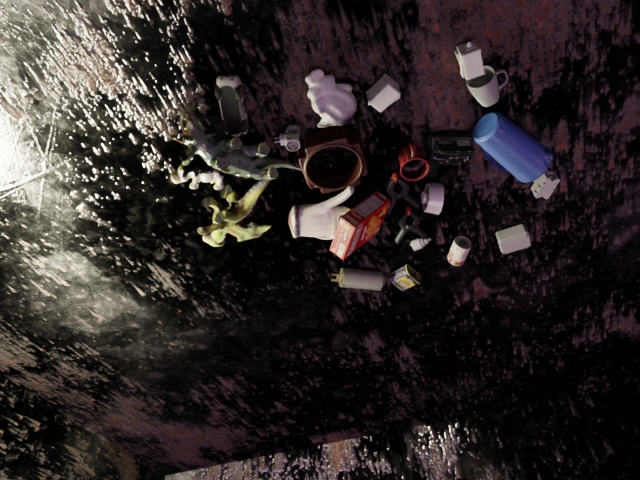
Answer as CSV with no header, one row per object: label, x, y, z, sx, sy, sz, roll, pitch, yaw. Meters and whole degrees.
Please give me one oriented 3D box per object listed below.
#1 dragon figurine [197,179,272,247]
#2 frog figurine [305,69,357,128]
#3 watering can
dragon figurine,-0.267,-0.079,1.782,0.407,0.125,0.240,-25,150,22
frog figurine,0.033,-0.405,1.443,0.138,0.124,0.156,-32,128,-19
watering can,0.005,-0.088,1.745,0.224,0.106,0.340,-2,153,-4
